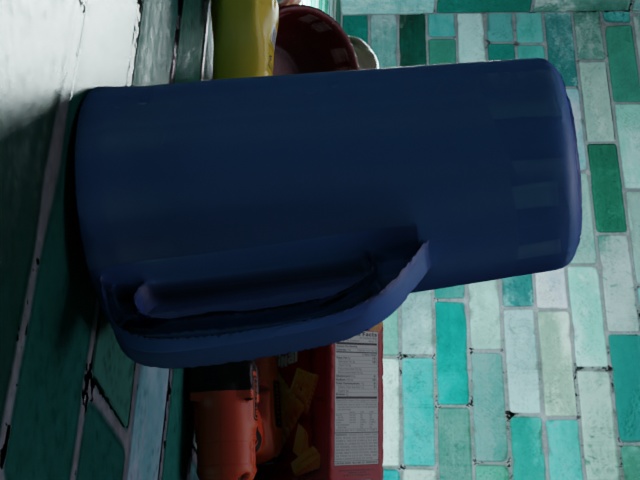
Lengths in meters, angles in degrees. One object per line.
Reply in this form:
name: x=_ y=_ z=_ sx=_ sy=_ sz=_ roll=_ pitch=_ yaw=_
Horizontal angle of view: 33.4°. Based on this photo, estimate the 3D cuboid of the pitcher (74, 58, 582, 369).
pitcher: x=0.005 y=-0.019 z=0.544 sx=0.145 sy=0.243 sz=0.149 roll=27 pitch=57 yaw=-82

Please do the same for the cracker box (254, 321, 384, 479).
cracker box: x=-0.017 y=0.131 z=1.005 sx=0.164 sy=0.071 sz=0.214 roll=-10 pitch=-103 yaw=53

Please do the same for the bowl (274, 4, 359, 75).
bowl: x=-0.036 y=-0.147 z=1.039 sx=0.055 sy=0.161 sz=0.162 roll=12 pitch=-74 yaw=48

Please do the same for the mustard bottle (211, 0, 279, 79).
mustard bottle: x=-0.066 y=-0.114 z=0.905 sx=0.096 sy=0.058 sz=0.191 roll=86 pitch=5 yaw=-78

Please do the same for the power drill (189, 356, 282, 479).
power drill: x=-0.070 y=0.114 z=0.884 sx=0.187 sy=0.057 sz=0.184 roll=70 pitch=18 yaw=-75
